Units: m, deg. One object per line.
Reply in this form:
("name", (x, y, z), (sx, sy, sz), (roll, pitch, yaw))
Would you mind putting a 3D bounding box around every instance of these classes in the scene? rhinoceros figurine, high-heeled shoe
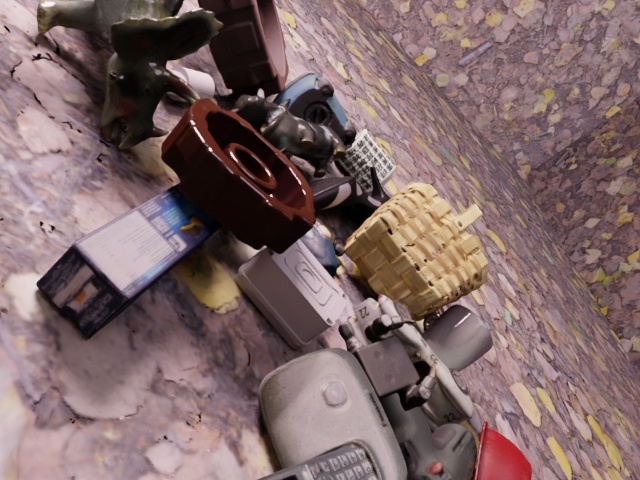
("rhinoceros figurine", (-0.044, -0.168, 0.829), (0.190, 0.073, 0.112), (15, 50, -38))
("high-heeled shoe", (0.052, -0.035, 0.874), (0.249, 0.086, 0.145), (-26, 108, -47))

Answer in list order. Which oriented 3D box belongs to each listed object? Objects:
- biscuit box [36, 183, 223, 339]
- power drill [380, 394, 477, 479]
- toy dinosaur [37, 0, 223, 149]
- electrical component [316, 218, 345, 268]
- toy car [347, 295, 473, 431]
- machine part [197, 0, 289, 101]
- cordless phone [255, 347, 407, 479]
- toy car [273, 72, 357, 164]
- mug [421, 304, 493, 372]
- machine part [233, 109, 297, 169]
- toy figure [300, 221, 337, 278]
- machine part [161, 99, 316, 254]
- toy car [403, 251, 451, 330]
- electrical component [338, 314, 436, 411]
("biscuit box", (-0.149, 0.002, 0.479), (0.059, 0.063, 0.203), (48, 26, -6))
("power drill", (0.091, 0.215, 0.578), (0.207, 0.086, 0.232), (54, 27, 15))
("toy dinosaur", (-0.211, -0.303, 0.609), (0.192, 0.131, 0.405), (5, 59, -19))
("electrical component", (-0.002, -0.002, 0.767), (0.094, 0.021, 0.063), (44, 27, -14))
("toy car", (0.116, 0.158, 0.692), (0.201, 0.073, 0.056), (50, 26, -4))
("machine part", (-0.116, -0.331, 0.835), (0.201, 0.087, 0.200), (-84, 162, -56))
("cordless phone", (-0.023, 0.173, 0.448), (0.184, 0.089, 0.147), (6, 52, -51))
("toy car", (-0.013, -0.216, 0.934), (0.161, 0.109, 0.103), (46, 8, -33))
("mug", (0.174, 0.154, 0.775), (0.107, 0.109, 0.080), (-32, 92, -21))
("machine part", (-0.085, -0.125, 0.744), (0.139, 0.039, 0.084), (45, -16, 6))
("toy figure", (-0.029, -0.014, 0.694), (0.057, 0.064, 0.154), (81, -16, -59))
("machine part", (-0.079, -0.064, 0.546), (0.179, 0.056, 0.179), (42, 18, -17))
("toy car", (0.188, 0.086, 0.927), (0.089, 0.053, 0.202), (20, 39, -52))
("electrical component", (0.071, 0.121, 0.540), (0.078, 0.045, 0.102), (-1, 59, -37))
